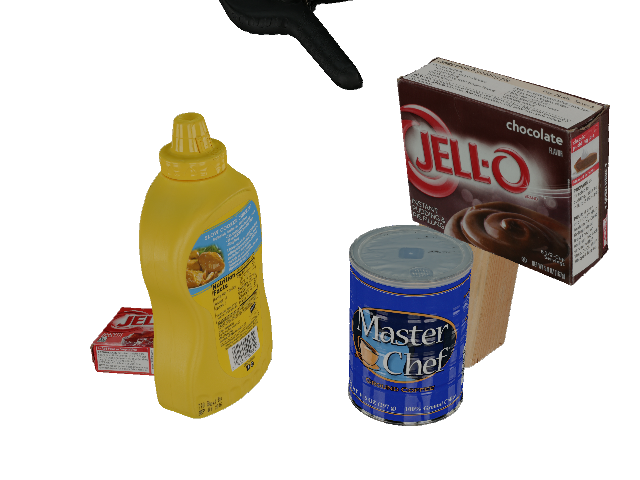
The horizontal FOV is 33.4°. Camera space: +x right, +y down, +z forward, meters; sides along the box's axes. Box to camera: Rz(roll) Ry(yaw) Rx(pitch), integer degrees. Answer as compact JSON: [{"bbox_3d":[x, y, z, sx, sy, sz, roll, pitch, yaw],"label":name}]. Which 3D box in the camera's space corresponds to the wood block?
[{"bbox_3d":[0.162,0.021,1.177,0.090,0.206,0.090,20,26,31],"label":"wood block"}]

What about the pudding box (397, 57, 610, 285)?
[{"bbox_3d":[0.094,-0.039,0.556,0.114,0.090,0.039,23,46,40],"label":"pudding box"}]

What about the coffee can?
[{"bbox_3d":[0.075,0.071,0.911,0.103,0.140,0.103,0,27,0],"label":"coffee can"}]

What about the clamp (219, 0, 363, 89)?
[{"bbox_3d":[-0.008,-0.193,0.831,0.172,0.120,0.039,31,-25,20],"label":"clamp"}]

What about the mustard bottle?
[{"bbox_3d":[-0.074,0.011,0.679,0.058,0.192,0.096,15,32,30],"label":"mustard bottle"}]

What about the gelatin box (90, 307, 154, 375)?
[{"bbox_3d":[-0.138,0.084,0.899,0.089,0.030,0.073,2,21,10],"label":"gelatin box"}]
